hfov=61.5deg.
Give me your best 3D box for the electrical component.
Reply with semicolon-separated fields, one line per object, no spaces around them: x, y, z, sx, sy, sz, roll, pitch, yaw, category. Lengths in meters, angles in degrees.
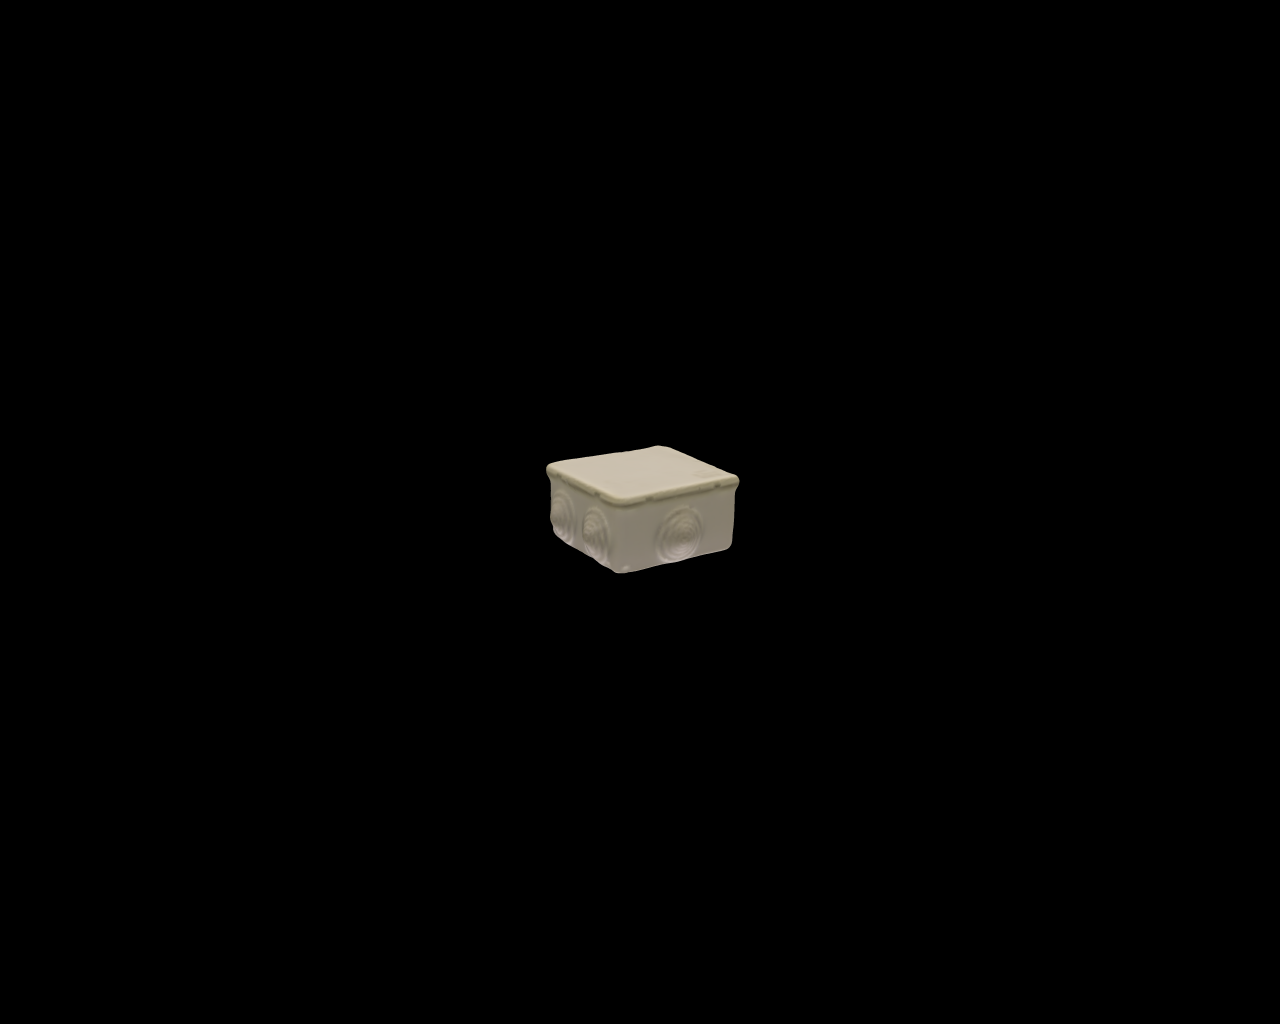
0.001;-0.003;0.650;0.100;0.048;0.100;-11;21;-30;electrical component
